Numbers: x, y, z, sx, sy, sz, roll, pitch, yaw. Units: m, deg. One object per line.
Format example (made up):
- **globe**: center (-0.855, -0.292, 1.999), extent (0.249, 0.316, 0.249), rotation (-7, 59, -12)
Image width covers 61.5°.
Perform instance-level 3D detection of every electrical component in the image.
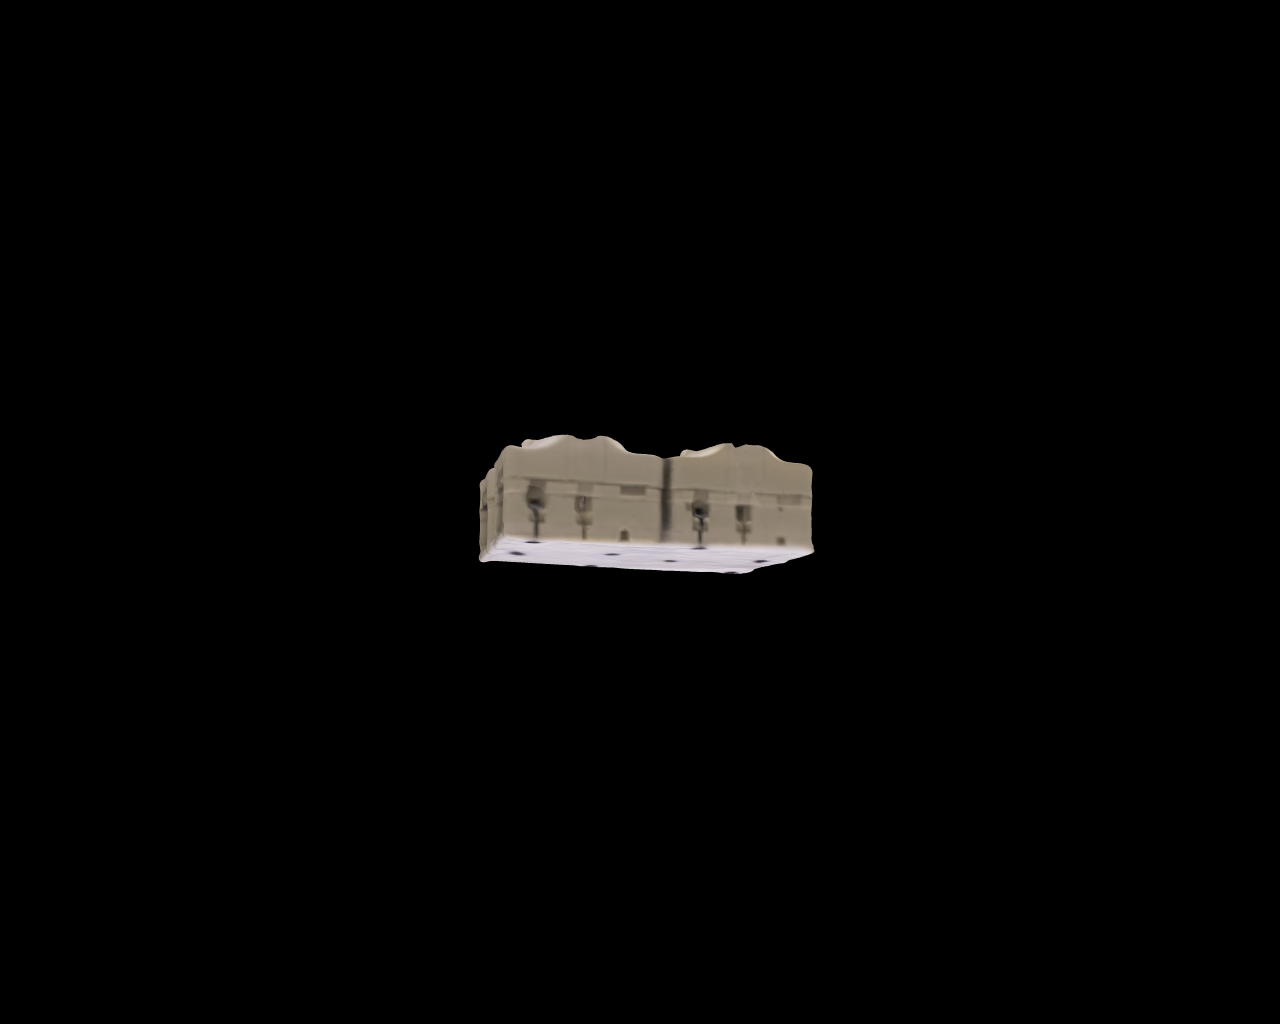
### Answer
- **electrical component**: center (0.001, -0.003, 0.650), extent (0.186, 0.060, 0.105), rotation (3, -11, -16)
